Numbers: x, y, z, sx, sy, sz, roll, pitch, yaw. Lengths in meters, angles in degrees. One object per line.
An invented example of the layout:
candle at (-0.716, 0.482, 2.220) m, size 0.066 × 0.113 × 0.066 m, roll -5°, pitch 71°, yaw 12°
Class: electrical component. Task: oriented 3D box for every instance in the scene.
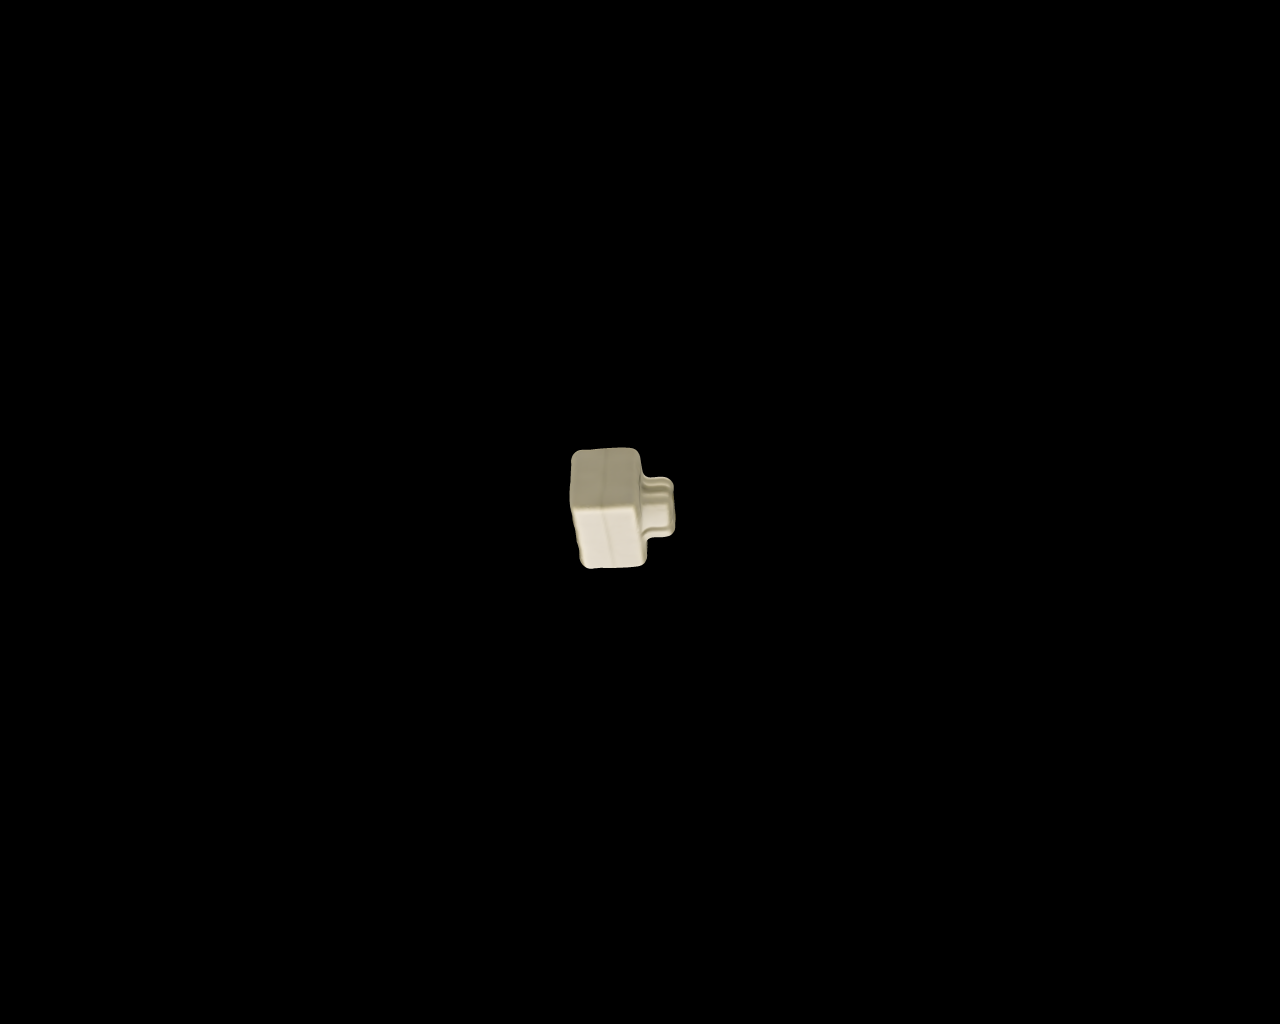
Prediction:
electrical component at (0.001, -0.003, 0.650) m, size 0.077 × 0.047 × 0.065 m, roll -3°, pitch -37°, yaw 4°
